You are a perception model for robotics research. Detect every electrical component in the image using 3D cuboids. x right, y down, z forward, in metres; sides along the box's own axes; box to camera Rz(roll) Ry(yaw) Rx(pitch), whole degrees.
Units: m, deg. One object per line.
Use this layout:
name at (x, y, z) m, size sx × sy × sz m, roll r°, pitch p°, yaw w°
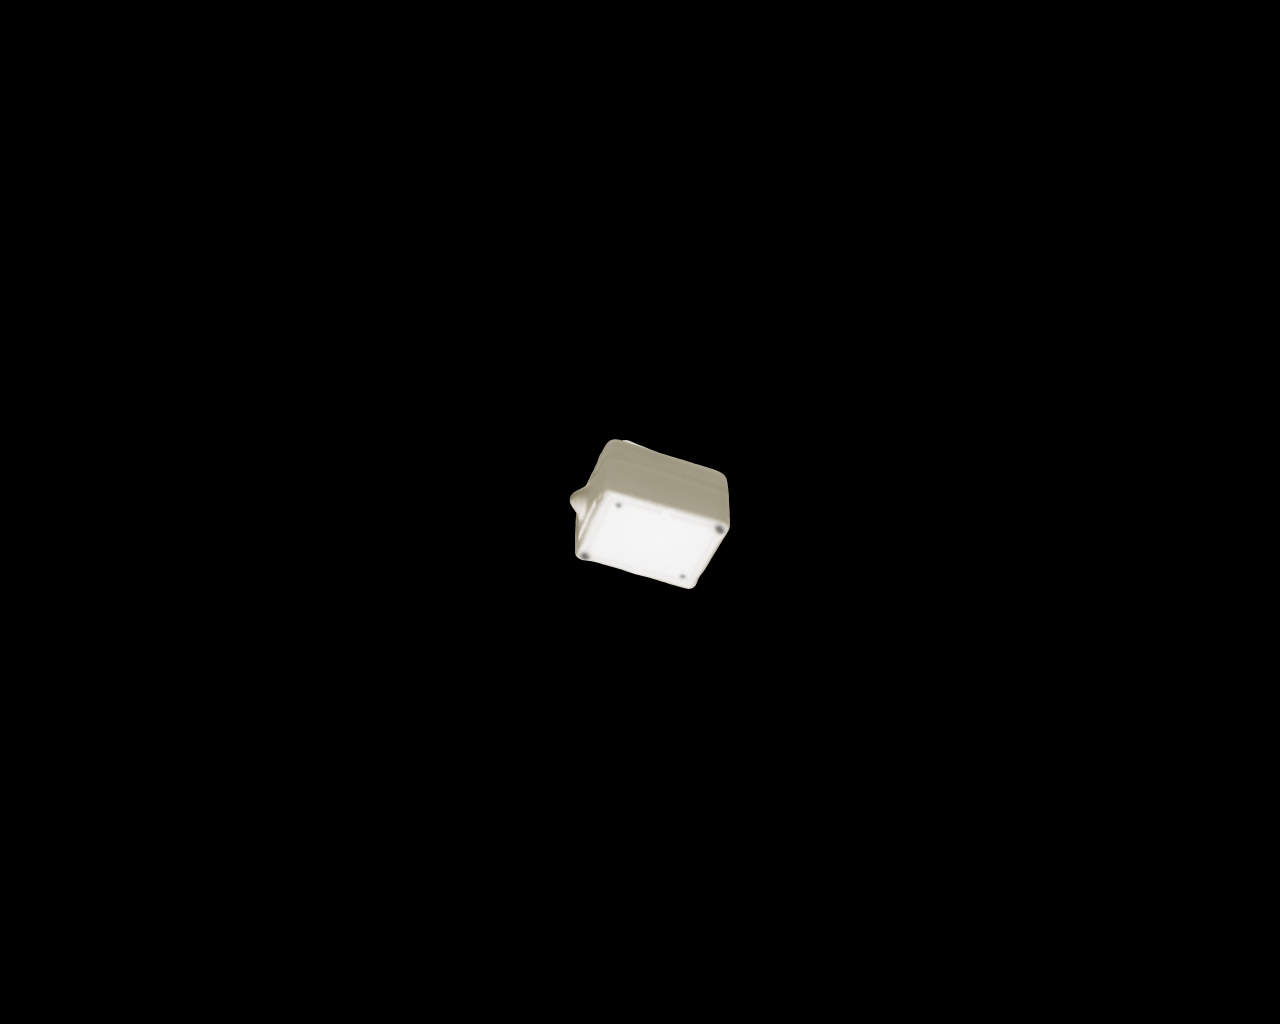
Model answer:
electrical component at (0.001, -0.003, 0.650) m, size 0.096 × 0.061 × 0.061 m, roll 17°, pitch 39°, yaw -14°
